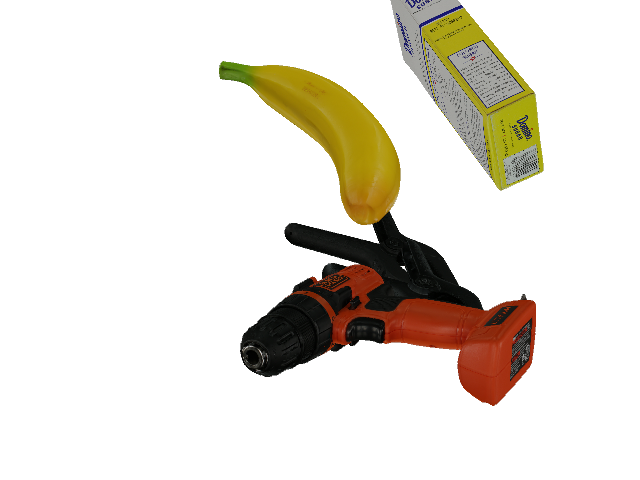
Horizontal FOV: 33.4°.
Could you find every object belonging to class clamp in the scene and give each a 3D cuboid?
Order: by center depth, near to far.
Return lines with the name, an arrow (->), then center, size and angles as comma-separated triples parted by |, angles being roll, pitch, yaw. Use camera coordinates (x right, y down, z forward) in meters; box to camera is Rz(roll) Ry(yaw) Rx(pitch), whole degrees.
clamp -> 0.099, 0.048, 1.018 | 0.172, 0.039, 0.120 | 30, 43, 32
clamp -> 0.071, 0.017, 1.246 | 0.164, 0.036, 0.210 | -21, 51, -38

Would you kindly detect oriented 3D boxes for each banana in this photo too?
banana -> 0.005, -0.063, 0.653 | 0.069, 0.037, 0.198 | -15, 36, -23

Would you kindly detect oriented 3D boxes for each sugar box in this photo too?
sugar box -> 0.114, -0.131, 0.845 | 0.048, 0.176, 0.093 | -24, -38, -2

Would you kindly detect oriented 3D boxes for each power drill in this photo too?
power drill -> 0.055, 0.070, 0.800 | 0.188, 0.057, 0.184 | 11, 21, 27
